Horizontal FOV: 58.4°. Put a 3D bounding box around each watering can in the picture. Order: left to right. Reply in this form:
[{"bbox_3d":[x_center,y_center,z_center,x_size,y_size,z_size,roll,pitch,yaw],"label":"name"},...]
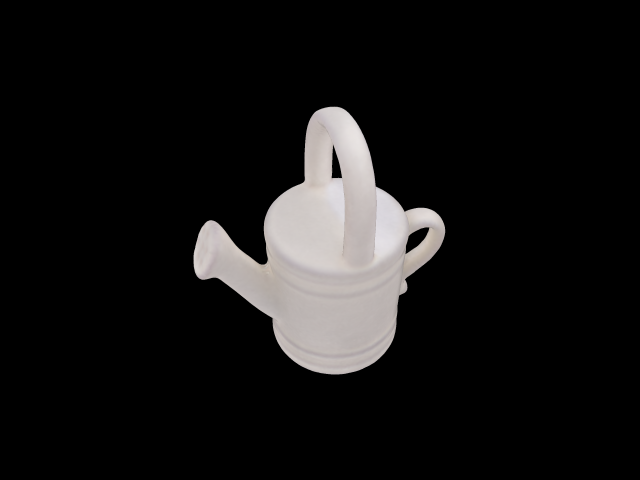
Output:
[{"bbox_3d":[0.004,0.003,0.398,0.173,0.194,0.100,-29,51,-26],"label":"watering can"}]
